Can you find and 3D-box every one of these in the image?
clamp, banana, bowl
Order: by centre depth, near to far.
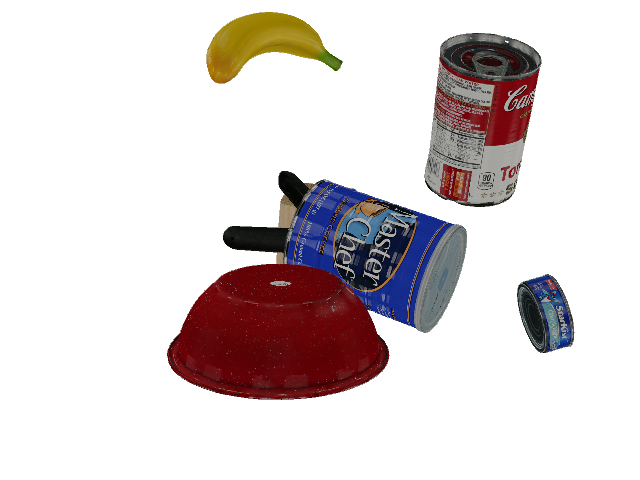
[{"bbox_3d":[-0.030,0.056,0.768,0.162,0.055,0.162,1,17,0],"label":"bowl"},{"bbox_3d":[-0.051,-0.180,0.978,0.070,0.037,0.197,41,32,19],"label":"banana"},{"bbox_3d":[0.006,0.000,1.176,0.210,0.036,0.164,27,37,16],"label":"clamp"}]

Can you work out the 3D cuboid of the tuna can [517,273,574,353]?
[{"bbox_3d":[0.254,0.083,1.209,0.033,0.086,0.086,-15,2,-6],"label":"tuna can"}]

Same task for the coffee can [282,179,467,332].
[{"bbox_3d":[0.051,0.013,0.985,0.140,0.103,0.102,20,7,21],"label":"coffee can"}]

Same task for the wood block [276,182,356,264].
[{"bbox_3d":[-0.010,0.038,1.390,0.090,0.206,0.090,7,23,5],"label":"wood block"}]

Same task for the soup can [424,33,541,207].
[{"bbox_3d":[0.110,-0.083,0.739,0.068,0.102,0.068,3,34,-2],"label":"soup can"}]
